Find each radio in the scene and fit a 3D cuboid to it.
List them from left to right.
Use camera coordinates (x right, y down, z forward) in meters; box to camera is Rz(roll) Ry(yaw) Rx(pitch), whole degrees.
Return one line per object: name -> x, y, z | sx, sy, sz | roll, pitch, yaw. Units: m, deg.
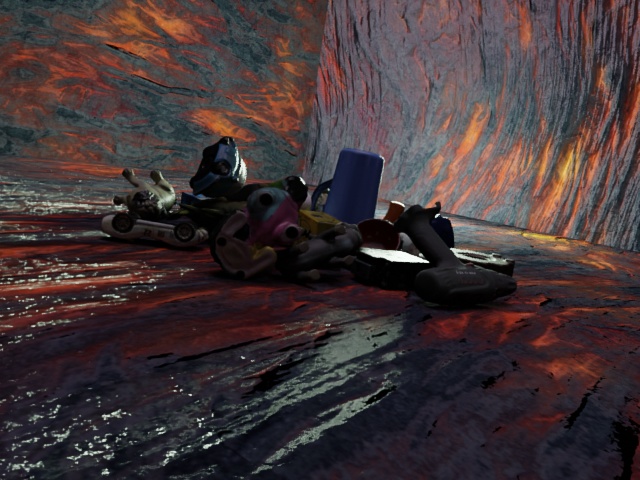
radio -> -0.163, -0.102, 1.415 | 0.131, 0.073, 0.230 | -3, 0, -30

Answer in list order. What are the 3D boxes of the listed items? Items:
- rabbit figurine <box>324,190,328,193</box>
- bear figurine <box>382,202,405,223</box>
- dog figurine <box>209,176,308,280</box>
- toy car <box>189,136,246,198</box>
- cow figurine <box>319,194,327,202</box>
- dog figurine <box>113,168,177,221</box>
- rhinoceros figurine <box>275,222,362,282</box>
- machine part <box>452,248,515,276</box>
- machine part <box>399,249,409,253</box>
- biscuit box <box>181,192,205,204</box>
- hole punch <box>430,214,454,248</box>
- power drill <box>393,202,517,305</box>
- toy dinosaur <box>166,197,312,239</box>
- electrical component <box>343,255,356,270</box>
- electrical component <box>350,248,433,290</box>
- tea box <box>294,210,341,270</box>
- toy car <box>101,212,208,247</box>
rabbit figurine -> 0.045, -0.093, 1.650 | 0.121, 0.159, 0.170 | -10, -7, -24
bear figurine -> 0.146, -0.046, 1.487 | 0.196, 0.132, 0.120 | 23, -12, 45
dog figurine -> -0.102, -0.037, 0.960 | 0.108, 0.191, 0.219 | 48, 8, -13
toy car -> -0.222, -0.154, 1.230 | 0.109, 0.162, 0.102 | -23, -47, 35
cow figurine -> 0.040, -0.058, 1.433 | 0.195, 0.127, 0.085 | 20, 11, 41
dog figurine -> -0.404, -0.086, 1.329 | 0.172, 0.121, 0.191 | -3, 28, -40
rhinoceros figurine -> 0.008, 0.021, 0.971 | 0.190, 0.073, 0.112 | -25, 3, -36
machine part -> 0.351, 0.059, 1.224 | 0.179, 0.056, 0.179 | 7, 9, -1
machine part -> 0.167, 0.031, 1.286 | 0.084, 0.039, 0.139 | 14, 4, -22
biscuit box -> -0.323, -0.087, 1.463 | 0.059, 0.062, 0.203 | 3, 10, -31
hole punch -> 0.306, -0.006, 1.433 | 0.142, 0.115, 0.092 | 0, 20, -42
power drill -> 0.239, 0.030, 0.989 | 0.232, 0.086, 0.207 | -7, 61, -38
toy dinosaur -> -0.184, -0.039, 1.190 | 0.472, 0.105, 0.198 | 3, 12, 31
electrical component -> 0.075, 0.048, 1.123 | 0.063, 0.021, 0.094 | 1, 11, -43
electrical component -> 0.129, 0.054, 1.029 | 0.134, 0.058, 0.115 | 4, 8, -29
tea box -> -0.002, -0.003, 1.134 | 0.068, 0.098, 0.170 | 7, 8, -17
toy car -> -0.321, -0.019, 1.055 | 0.202, 0.056, 0.073 | 9, 3, -7
